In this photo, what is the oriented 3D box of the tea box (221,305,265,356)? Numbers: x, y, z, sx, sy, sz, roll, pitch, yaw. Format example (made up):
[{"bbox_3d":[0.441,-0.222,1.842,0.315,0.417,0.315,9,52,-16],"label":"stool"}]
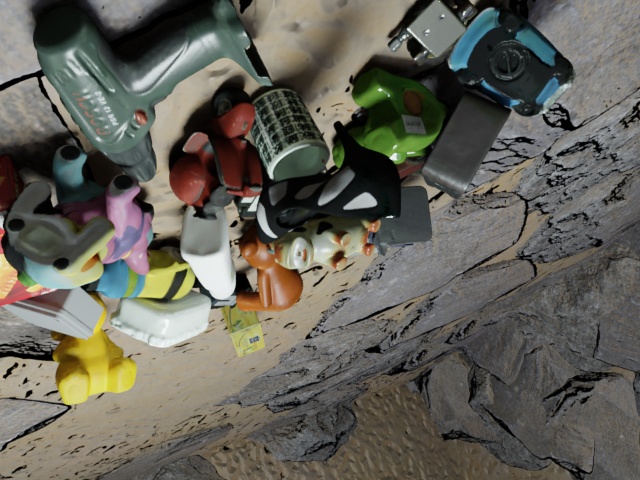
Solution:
[{"bbox_3d":[-0.172,0.182,1.184,0.068,0.098,0.169,-20,156,-11],"label":"tea box"}]

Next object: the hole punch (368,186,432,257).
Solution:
[{"bbox_3d":[0.139,-0.041,1.015,0.116,0.142,0.092,-4,177,-10],"label":"hole punch"}]

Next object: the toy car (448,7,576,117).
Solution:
[{"bbox_3d":[0.262,-0.248,0.736,0.109,0.162,0.103,-56,-173,35],"label":"toy car"}]

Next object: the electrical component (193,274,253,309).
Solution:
[{"bbox_3d":[-0.199,0.098,1.056,0.075,0.048,0.119,-38,154,24],"label":"electrical component"}]

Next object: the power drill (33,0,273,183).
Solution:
[{"bbox_3d":[-0.159,-0.161,0.562,0.207,0.086,0.231,-19,153,4],"label":"power drill"}]

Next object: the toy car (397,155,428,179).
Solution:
[{"bbox_3d":[0.104,-0.112,0.921,0.202,0.053,0.089,-28,165,9],"label":"toy car"}]

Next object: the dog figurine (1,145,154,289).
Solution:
[{"bbox_3d":[-0.275,0.002,0.662,0.108,0.191,0.219,23,152,3],"label":"dog figurine"}]

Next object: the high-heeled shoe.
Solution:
[{"bbox_3d":[0.004,-0.025,0.635,0.086,0.145,0.248,-5,148,-36],"label":"high-heeled shoe"}]

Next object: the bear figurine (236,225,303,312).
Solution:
[{"bbox_3d":[-0.108,0.043,0.981,0.132,0.120,0.195,7,141,33],"label":"bear figurine"}]

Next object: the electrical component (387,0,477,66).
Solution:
[{"bbox_3d":[0.144,-0.266,0.673,0.078,0.045,0.102,26,127,-25],"label":"electrical component"}]

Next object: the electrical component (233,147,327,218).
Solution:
[{"bbox_3d":[-0.072,-0.088,0.798,0.134,0.058,0.115,-2,144,-41],"label":"electrical component"}]

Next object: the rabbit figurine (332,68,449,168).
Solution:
[{"bbox_3d":[0.089,-0.160,0.782,0.159,0.121,0.170,-16,172,-36],"label":"rabbit figurine"}]

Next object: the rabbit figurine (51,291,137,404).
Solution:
[{"bbox_3d":[-0.390,0.165,0.908,0.122,0.173,0.163,-9,-166,-31],"label":"rabbit figurine"}]

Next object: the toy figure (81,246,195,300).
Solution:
[{"bbox_3d":[-0.284,0.054,0.843,0.180,0.082,0.089,-4,128,-44],"label":"toy figure"}]

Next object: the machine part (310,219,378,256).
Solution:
[{"bbox_3d":[0.042,-0.006,1.038,0.243,0.079,0.079,-4,147,-38],"label":"machine part"}]

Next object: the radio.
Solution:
[{"bbox_3d":[0.219,-0.135,0.827,0.131,0.073,0.229,-62,168,7],"label":"radio"}]

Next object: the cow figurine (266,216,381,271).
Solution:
[{"bbox_3d":[-0.002,-0.003,0.892,0.195,0.127,0.085,-22,124,-48],"label":"cow figurine"}]

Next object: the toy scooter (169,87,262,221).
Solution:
[{"bbox_3d":[-0.123,-0.084,0.666,0.075,0.135,0.184,-3,148,-43],"label":"toy scooter"}]
